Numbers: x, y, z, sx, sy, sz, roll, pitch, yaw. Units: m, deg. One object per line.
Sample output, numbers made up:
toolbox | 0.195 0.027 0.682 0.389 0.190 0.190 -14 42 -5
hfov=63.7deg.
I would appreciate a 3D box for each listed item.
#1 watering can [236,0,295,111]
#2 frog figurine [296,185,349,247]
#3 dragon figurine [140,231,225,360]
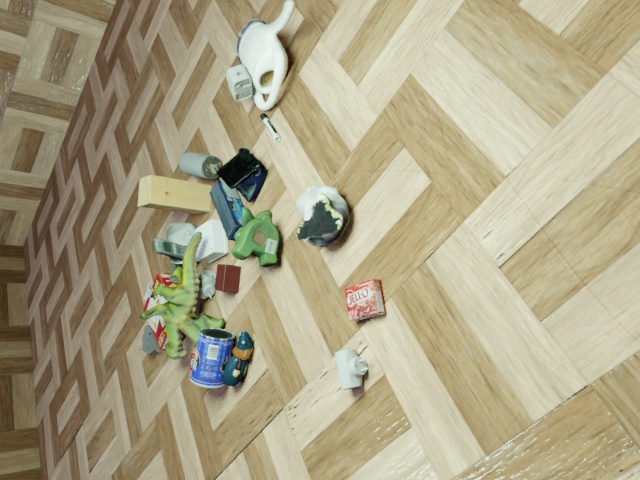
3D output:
watering can | -0.142 -0.524 1.399 0.104 0.229 0.339 -9 -38 -28
frog figurine | 0.004 -0.060 1.199 0.122 0.136 0.161 9 14 -4
dragon figurine | -0.381 0.198 1.541 0.243 0.405 0.123 37 19 6
